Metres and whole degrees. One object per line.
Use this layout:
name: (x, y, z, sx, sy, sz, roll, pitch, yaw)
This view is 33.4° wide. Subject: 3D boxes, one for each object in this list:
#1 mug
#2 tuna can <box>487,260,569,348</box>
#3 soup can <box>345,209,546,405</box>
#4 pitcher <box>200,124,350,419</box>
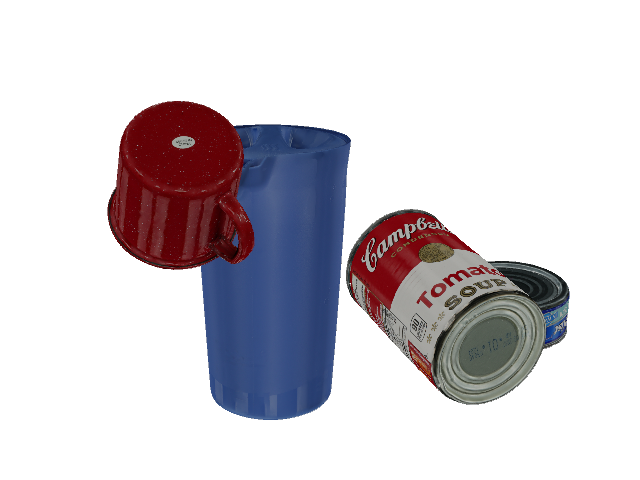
mug: (-0.088, -0.032, 0.722, 0.093, 0.117, 0.082, -35, -20, -30)
tuna can: (0.136, 0.046, 0.772, 0.086, 0.034, 0.086, 0, 22, 0)
soup can: (0.065, 0.034, 0.577, 0.068, 0.068, 0.102, 0, 25, -27)
pitcher: (-0.038, 0.022, 0.926, 0.149, 0.243, 0.145, -6, 18, -21)
